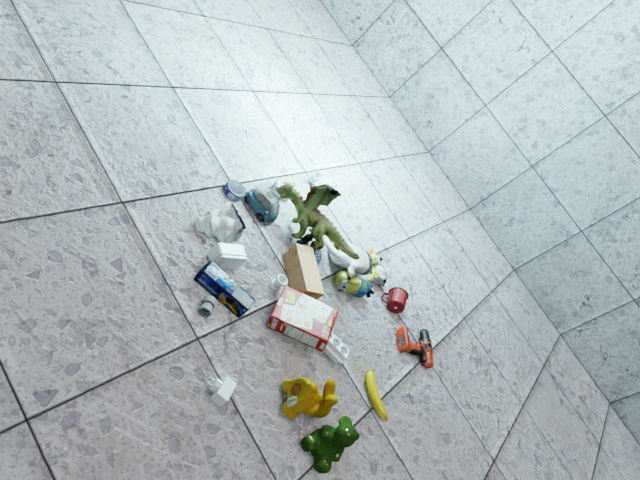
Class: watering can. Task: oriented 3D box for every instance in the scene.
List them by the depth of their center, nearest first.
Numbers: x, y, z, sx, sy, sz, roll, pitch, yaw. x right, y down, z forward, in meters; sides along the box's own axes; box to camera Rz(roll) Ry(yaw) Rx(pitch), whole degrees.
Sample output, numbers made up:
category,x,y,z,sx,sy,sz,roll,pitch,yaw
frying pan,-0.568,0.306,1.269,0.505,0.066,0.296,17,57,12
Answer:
category,x,y,z,sx,sy,sz,roll,pitch,yaw
watering can,0.129,0.087,2.148,0.222,0.103,0.354,26,17,-32

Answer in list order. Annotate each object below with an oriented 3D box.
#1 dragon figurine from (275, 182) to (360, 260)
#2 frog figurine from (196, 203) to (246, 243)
category,x,y,z,sx,sy,sz,roll,pitch,yaw
dragon figurine,0.006,-0.102,2.024,0.411,0.238,0.124,24,28,8
frog figurine,-0.355,-0.046,1.820,0.160,0.121,0.138,-21,81,-17
